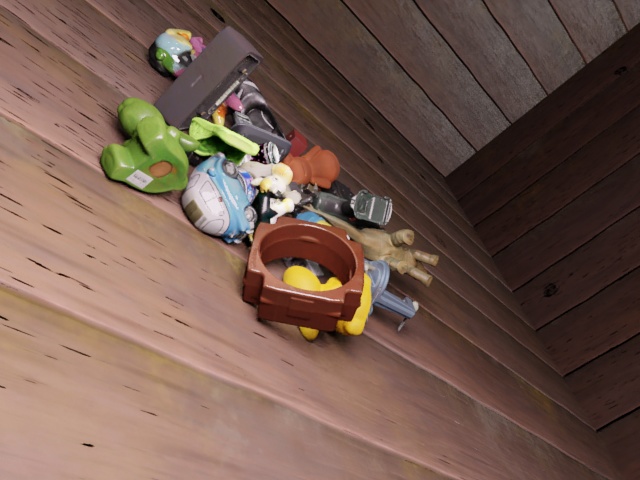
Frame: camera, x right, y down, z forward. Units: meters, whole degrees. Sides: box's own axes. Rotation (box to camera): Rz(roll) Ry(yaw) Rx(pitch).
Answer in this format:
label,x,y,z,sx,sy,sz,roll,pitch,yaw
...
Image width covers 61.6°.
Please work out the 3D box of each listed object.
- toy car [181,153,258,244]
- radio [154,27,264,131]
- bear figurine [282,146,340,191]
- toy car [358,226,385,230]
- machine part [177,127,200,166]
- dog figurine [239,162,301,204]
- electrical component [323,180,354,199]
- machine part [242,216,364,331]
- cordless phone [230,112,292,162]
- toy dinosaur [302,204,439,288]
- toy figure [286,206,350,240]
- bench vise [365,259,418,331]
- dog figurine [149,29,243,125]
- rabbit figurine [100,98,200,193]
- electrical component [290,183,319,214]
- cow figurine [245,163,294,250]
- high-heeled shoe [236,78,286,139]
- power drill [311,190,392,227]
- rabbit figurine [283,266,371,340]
label,x,y,z,sx,sy,sz,roll,pitch,yaw
toy car,-0.190,-0.065,0.948,0.103,0.109,0.161,-21,83,-44
radio,-0.228,-0.328,1.118,0.073,0.229,0.131,50,16,-2
bear figurine,-0.042,-0.177,1.426,0.196,0.132,0.120,-23,93,-42
toy car,0.146,-0.016,1.583,0.073,0.056,0.202,41,21,-6
machine part,-0.285,-0.188,1.025,0.138,0.039,0.084,24,38,-61
dog figurine,-0.126,-0.116,1.174,0.172,0.121,0.191,49,7,-15
electrical component,0.068,-0.109,1.578,0.114,0.058,0.134,17,38,-52
machine part,-0.027,0.057,0.942,0.201,0.087,0.201,11,39,-5
cordless phone,-0.157,-0.258,1.328,0.146,0.088,0.184,19,26,-26
toy dinosaur,0.149,0.021,1.356,0.199,0.105,0.470,11,-17,44
toy figure,0.000,-0.006,1.185,0.180,0.082,0.089,33,-1,35
bench vise,0.131,0.124,1.216,0.240,0.128,0.224,28,19,-21
dog figurine,-0.278,-0.369,1.257,0.219,0.108,0.191,54,20,4
rabbit figurine,-0.276,-0.171,0.900,0.159,0.121,0.170,24,33,-52
electrical component,-0.045,-0.101,1.293,0.045,0.102,0.078,26,53,-36
cow figurine,-0.103,-0.063,1.026,0.068,0.167,0.098,22,24,34
high-heeled shoe,-0.157,-0.323,1.390,0.248,0.086,0.145,62,-11,-18
power drill,0.106,-0.078,1.411,0.232,0.086,0.207,15,0,-23
rabbit figurine,0.002,0.118,1.031,0.173,0.122,0.162,31,34,-11
